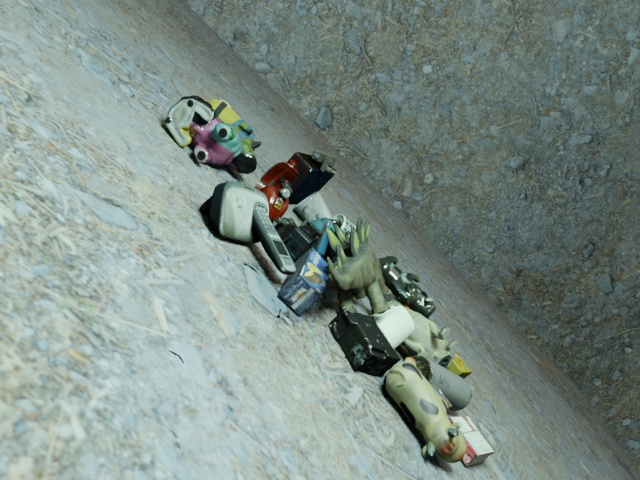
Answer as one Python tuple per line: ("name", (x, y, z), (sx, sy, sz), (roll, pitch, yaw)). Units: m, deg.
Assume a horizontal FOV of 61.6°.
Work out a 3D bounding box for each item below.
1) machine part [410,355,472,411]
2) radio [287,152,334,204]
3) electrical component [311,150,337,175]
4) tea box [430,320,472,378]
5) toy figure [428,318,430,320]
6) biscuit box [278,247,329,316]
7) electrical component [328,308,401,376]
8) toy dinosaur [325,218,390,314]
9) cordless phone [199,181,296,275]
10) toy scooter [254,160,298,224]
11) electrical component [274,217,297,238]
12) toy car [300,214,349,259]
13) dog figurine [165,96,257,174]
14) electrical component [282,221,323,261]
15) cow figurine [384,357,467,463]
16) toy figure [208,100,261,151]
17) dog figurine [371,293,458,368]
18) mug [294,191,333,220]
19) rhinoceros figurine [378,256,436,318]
("machine part", (0.250, 0.305, 1.143), (0.243, 0.079, 0.079), (35, 17, -38))
("radio", (-0.050, -0.169, 1.510), (0.073, 0.131, 0.229), (47, 15, 10))
("electrical component", (0.014, -0.213, 1.465), (0.078, 0.045, 0.102), (17, 16, -3))
("tea box", (0.291, 0.281, 1.341), (0.098, 0.068, 0.170), (22, 28, -56))
("toy figure", (0.274, 0.214, 1.502), (0.058, 0.064, 0.154), (7, 12, 0))
("biscuit box", (-0.025, 0.075, 1.047), (0.059, 0.063, 0.203), (45, 15, -6))
("electrical component", (0.091, 0.199, 1.040), (0.134, 0.058, 0.115), (26, 26, -51))
("toy dinosaur", (0.070, 0.059, 1.116), (0.471, 0.105, 0.198), (-44, 119, -79))
("cordless phone", (-0.124, -0.011, 0.982), (0.184, 0.089, 0.146), (56, 17, 23))
("toy scooter", (-0.099, -0.117, 1.230), (0.075, 0.135, 0.184), (39, 17, -26))
("electrical component", (-0.080, -0.022, 1.158), (0.021, 0.063, 0.094), (53, 15, 26))
("toy car", (-0.003, -0.004, 1.260), (0.103, 0.109, 0.161), (24, -1, 19))
("dog figurine", (-0.234, -0.233, 1.243), (0.191, 0.108, 0.219), (45, 10, 9))
("electrical component", (-0.051, 0.008, 1.128), (0.048, 0.075, 0.119), (45, 24, 5))
("cow figurine", (0.191, 0.308, 0.966), (0.195, 0.085, 0.127), (53, 10, 18))
("toy figure", (-0.245, -0.309, 1.463), (0.180, 0.082, 0.089), (48, 12, 2))
("dog figurine", (0.212, 0.223, 1.261), (0.191, 0.121, 0.172), (36, -30, 46))
("mug", (-0.008, -0.066, 1.453), (0.107, 0.081, 0.109), (52, 9, -10))
("rhinoceros figurine", (0.206, 0.114, 1.324), (0.190, 0.073, 0.112), (45, 12, 18))
